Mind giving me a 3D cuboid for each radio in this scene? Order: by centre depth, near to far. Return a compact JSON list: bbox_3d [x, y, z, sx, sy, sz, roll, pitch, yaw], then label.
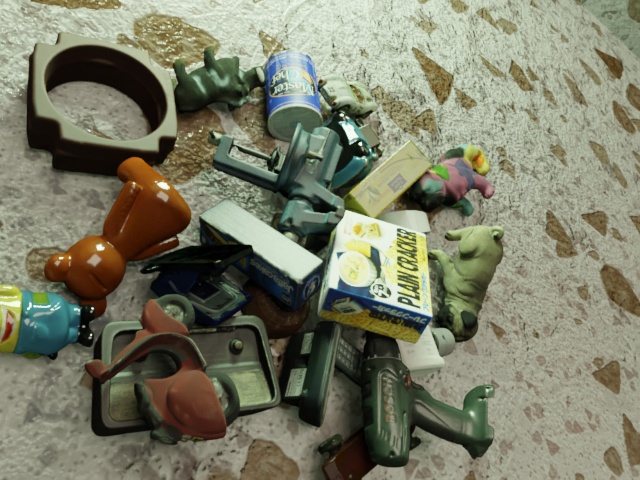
[{"bbox_3d":[-0.174,0.171,0.703,0.229,0.073,0.131,3,63,-33],"label":"radio"}]

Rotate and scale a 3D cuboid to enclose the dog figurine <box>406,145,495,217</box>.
[{"bbox_3d":[0.259,-0.138,1.159,0.219,0.108,0.191,10,60,-26],"label":"dog figurine"}]

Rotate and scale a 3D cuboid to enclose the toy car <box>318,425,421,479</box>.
[{"bbox_3d":[0.074,0.307,0.806,0.202,0.053,0.089,-20,78,-44],"label":"toy car"}]

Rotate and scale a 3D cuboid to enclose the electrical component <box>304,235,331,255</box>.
[{"bbox_3d":[-0.002,-0.003,0.928,0.021,0.063,0.094,28,53,-19],"label":"electrical component"}]

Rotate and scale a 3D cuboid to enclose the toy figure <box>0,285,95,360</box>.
[{"bbox_3d":[-0.360,0.096,0.619,0.180,0.089,0.082,10,63,-39],"label":"toy figure"}]

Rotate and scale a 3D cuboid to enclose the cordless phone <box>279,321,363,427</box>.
[{"bbox_3d":[0.032,0.223,0.820,0.184,0.089,0.146,41,45,-33],"label":"cordless phone"}]

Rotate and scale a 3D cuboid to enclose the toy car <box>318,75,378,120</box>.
[{"bbox_3d":[0.059,-0.297,1.120,0.073,0.056,0.201,60,28,9],"label":"toy car"}]

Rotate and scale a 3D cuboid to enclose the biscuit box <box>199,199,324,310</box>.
[{"bbox_3d":[-0.090,0.018,0.802,0.203,0.059,0.063,32,47,23],"label":"biscuit box"}]

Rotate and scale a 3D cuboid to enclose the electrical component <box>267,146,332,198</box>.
[{"bbox_3d":[-0.041,-0.112,0.976,0.119,0.048,0.075,22,55,-23],"label":"electrical component"}]

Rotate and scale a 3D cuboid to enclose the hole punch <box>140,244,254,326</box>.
[{"bbox_3d":[-0.158,0.056,0.734,0.142,0.116,0.092,-37,127,-63],"label":"hole punch"}]

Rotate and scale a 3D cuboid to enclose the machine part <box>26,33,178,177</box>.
[{"bbox_3d":[-0.327,-0.198,0.809,0.201,0.087,0.201,3,61,-33],"label":"machine part"}]

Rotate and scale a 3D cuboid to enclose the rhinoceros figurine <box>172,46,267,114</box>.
[{"bbox_3d":[-0.180,-0.280,0.958,0.190,0.073,0.112,-30,80,-38],"label":"rhinoceros figurine"}]

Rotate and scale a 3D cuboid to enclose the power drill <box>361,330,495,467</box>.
[{"bbox_3d":[0.159,0.230,0.813,0.207,0.086,0.232,22,54,-16],"label":"power drill"}]

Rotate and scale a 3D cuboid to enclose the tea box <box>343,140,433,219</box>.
[{"bbox_3d":[0.119,-0.101,1.009,0.169,0.098,0.068,-43,90,-16],"label":"tea box"}]

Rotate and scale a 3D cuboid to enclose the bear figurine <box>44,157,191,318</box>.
[{"bbox_3d":[-0.274,-0.003,0.730,0.196,0.132,0.120,-44,130,-13],"label":"bear figurine"}]

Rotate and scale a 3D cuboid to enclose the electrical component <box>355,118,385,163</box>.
[{"bbox_3d":[0.092,-0.202,1.126,0.078,0.045,0.102,-34,82,-13],"label":"electrical component"}]

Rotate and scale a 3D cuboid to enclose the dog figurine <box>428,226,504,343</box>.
[{"bbox_3d":[0.292,0.083,1.013,0.121,0.172,0.191,12,50,-16],"label":"dog figurine"}]

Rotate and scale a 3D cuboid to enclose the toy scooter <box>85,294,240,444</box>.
[{"bbox_3d":[-0.182,0.157,0.611,0.135,0.075,0.184,-19,72,-39],"label":"toy scooter"}]

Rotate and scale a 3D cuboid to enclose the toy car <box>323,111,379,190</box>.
[{"bbox_3d":[0.051,-0.165,1.046,0.103,0.109,0.162,25,37,-50],"label":"toy car"}]

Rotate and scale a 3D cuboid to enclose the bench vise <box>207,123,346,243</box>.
[{"bbox_3d":[-0.072,-0.101,0.860,0.241,0.129,0.223,21,80,-7],"label":"bench vise"}]
